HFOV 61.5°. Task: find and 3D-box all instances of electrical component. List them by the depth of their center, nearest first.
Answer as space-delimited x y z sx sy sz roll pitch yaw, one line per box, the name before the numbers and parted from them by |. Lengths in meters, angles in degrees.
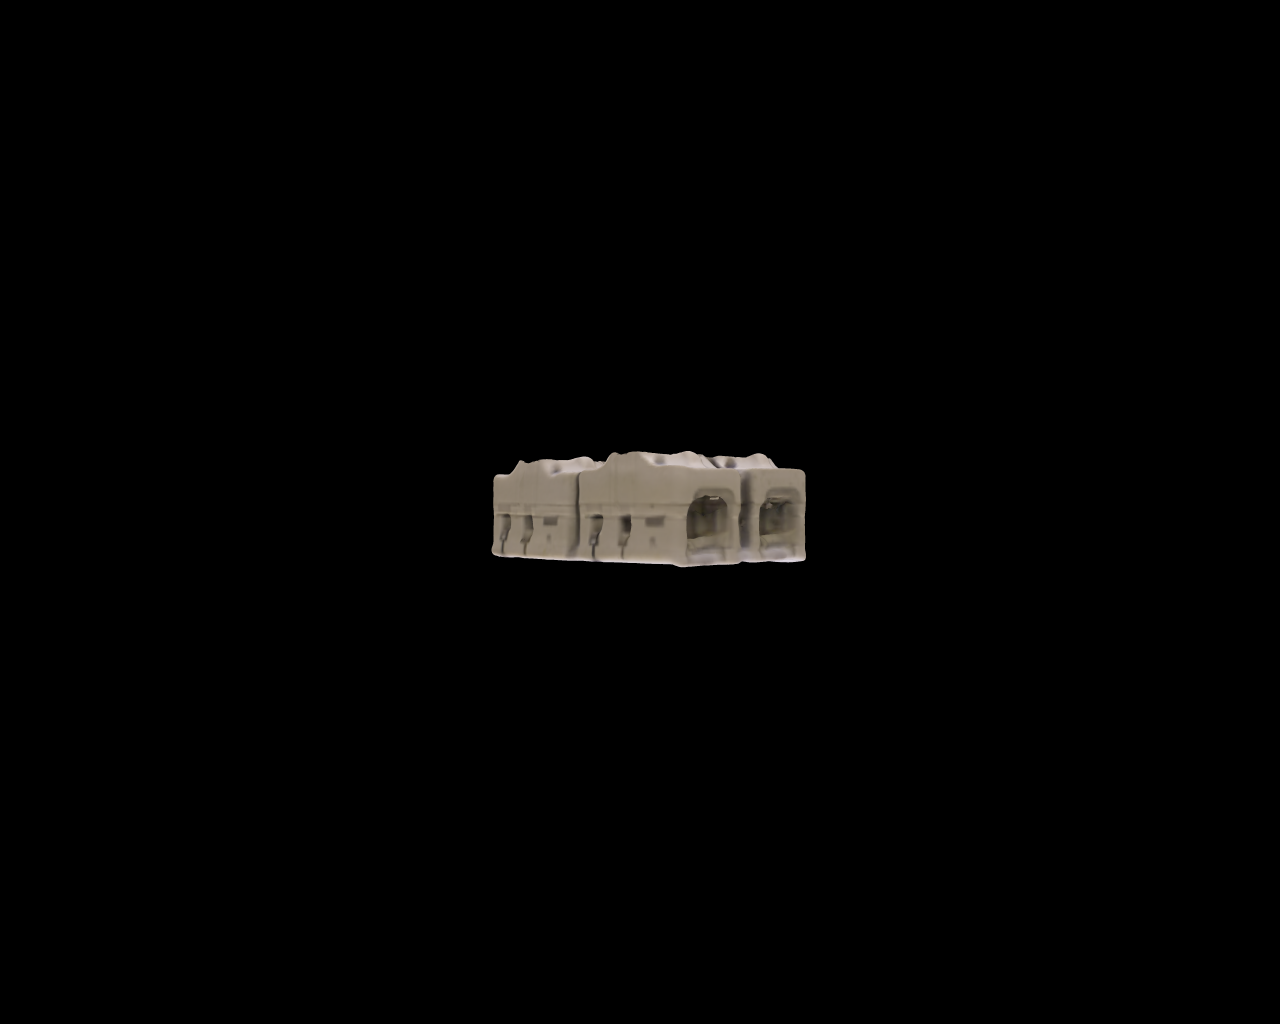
electrical component | 0.001 -0.003 0.650 0.105 0.060 0.186 0 0 -39
